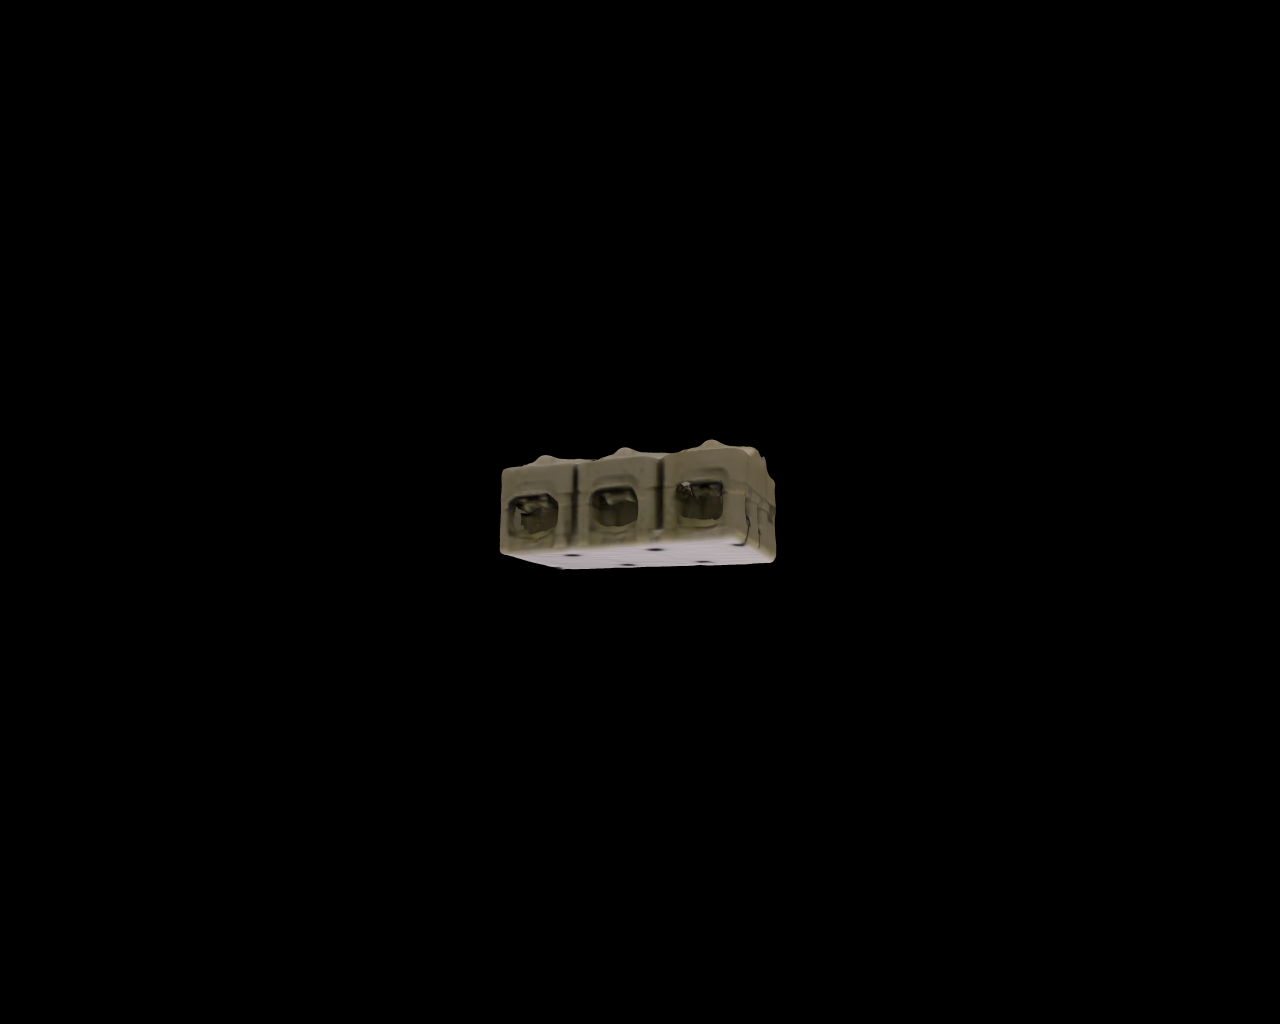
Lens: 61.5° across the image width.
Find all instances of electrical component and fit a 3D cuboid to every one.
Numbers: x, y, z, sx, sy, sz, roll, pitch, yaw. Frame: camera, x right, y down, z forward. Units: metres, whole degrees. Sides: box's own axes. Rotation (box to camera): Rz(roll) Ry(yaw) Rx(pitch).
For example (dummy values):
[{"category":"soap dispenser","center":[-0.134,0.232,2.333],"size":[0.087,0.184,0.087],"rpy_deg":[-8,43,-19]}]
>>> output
[{"category":"electrical component","center":[0.001,-0.003,0.650],"size":[0.150,0.061,0.089],"rpy_deg":[-4,-11,20]}]
